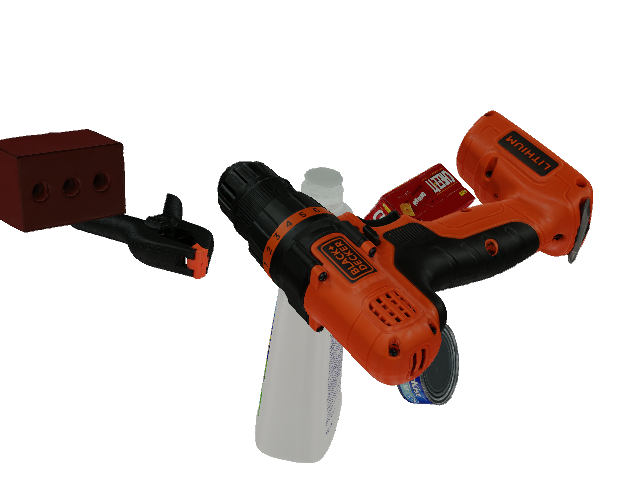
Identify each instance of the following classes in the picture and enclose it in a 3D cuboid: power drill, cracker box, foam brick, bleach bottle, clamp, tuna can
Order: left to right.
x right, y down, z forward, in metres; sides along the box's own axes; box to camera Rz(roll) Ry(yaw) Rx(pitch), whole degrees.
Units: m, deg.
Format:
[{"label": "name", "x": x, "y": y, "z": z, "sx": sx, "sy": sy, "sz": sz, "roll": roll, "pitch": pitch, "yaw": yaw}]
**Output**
[{"label": "foam brick", "x": -0.180, "y": -0.042, "z": 0.728, "sx": 0.078, "sy": 0.053, "sz": 0.051, "roll": -14, "pitch": 25, "yaw": -35}, {"label": "clamp", "x": -0.148, "y": -0.009, "z": 1.019, "sx": 0.120, "sy": 0.039, "sz": 0.172, "roll": -21, "pitch": 35, "yaw": -40}, {"label": "bleach bottle", "x": -0.008, "y": 0.054, "z": 0.845, "sx": 0.068, "sy": 0.251, "sz": 0.102, "roll": 10, "pitch": 33, "yaw": 5}, {"label": "cracker box", "x": 0.068, "y": 0.016, "z": 1.277, "sx": 0.214, "sy": 0.072, "sz": 0.163, "roll": -49, "pitch": -9, "yaw": 34}, {"label": "power drill", "x": 0.053, "y": -0.013, "z": 0.641, "sx": 0.187, "sy": 0.057, "sz": 0.185, "roll": -26, "pitch": 52, "yaw": -24}, {"label": "tuna can", "x": 0.109, "y": 0.126, "z": 1.097, "sx": 0.034, "sy": 0.086, "sz": 0.086, "roll": -3, "pitch": -2, "yaw": 33}]
